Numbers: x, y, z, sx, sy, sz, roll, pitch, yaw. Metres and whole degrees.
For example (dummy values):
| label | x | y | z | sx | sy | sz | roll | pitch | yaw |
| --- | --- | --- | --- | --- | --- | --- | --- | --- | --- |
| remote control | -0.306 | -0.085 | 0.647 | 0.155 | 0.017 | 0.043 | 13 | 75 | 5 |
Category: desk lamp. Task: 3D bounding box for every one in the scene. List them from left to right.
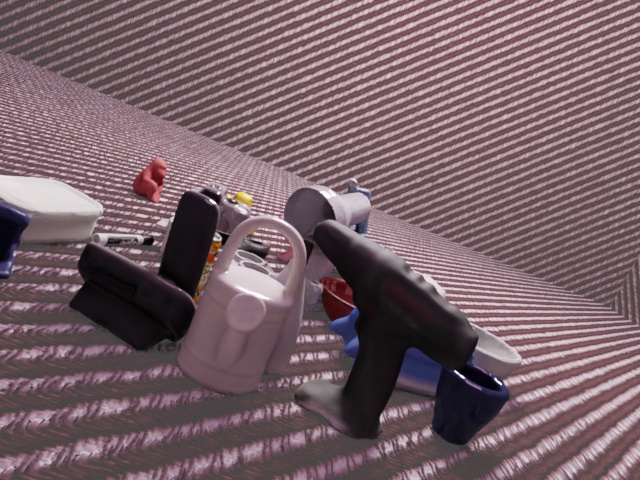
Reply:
| label | x | y | z | sx | sy | sz | roll | pitch | yaw |
| --- | --- | --- | --- | --- | --- | --- | --- | --- | --- |
| desk lamp | 0.010 | 0.004 | 1.077 | 0.117 | 0.213 | 0.204 | 30 | 12 | 28 |

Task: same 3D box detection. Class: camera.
| label | x | y | z | sx | sy | sz | roll | pitch | yaw |
| --- | --- | --- | --- | --- | --- | --- | --- | --- | --- |
| camera | -0.219 | -0.071 | 1.251 | 0.143 | 0.101 | 0.137 | 23 | 11 | -5 |

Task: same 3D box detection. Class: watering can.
| label | x | y | z | sx | sy | sz | roll | pitch | yaw |
| --- | --- | --- | --- | --- | --- | --- | --- | --- | --- |
| watering can | -0.078 | 0.068 | 0.639 | 0.101 | 0.194 | 0.172 | 18 | 12 | -28 |

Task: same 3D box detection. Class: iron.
| label | x | y | z | sx | sy | sz | roll | pitch | yaw |
| --- | --- | --- | --- | --- | --- | --- | --- | --- | --- |
| iron | 0.154 | 0.150 | 0.875 | 0.259 | 0.141 | 0.118 | 20 | 12 | -21 |

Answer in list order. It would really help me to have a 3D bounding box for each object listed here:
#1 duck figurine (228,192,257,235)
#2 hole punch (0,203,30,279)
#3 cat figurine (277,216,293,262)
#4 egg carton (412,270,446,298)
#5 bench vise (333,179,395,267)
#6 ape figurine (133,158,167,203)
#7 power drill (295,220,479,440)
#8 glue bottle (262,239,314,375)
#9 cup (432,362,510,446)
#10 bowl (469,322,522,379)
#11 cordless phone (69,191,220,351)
| label | x | y | z | sx | sy | sz | roll | pitch | yaw |
| --- | --- | --- | --- | --- | --- | --- | --- | --- | --- |
| duck figurine | -0.186 | -0.068 | 1.344 | 0.104 | 0.086 | 0.078 | 26 | 11 | 13 |
| hole punch | -0.397 | -0.018 | 0.651 | 0.109 | 0.091 | 0.100 | 16 | 13 | -34 |
| cat figurine | -0.037 | 0.001 | 1.245 | 0.127 | 0.118 | 0.067 | 30 | 12 | 28 |
| egg carton | 0.233 | 0.122 | 1.365 | 0.107 | 0.069 | 0.150 | 20 | 12 | -19 |
| bench vise | 0.085 | -0.023 | 1.344 | 0.208 | 0.220 | 0.121 | 17 | 13 | -30 |
| ape figurine | -0.369 | -0.138 | 1.273 | 0.076 | 0.092 | 0.078 | 27 | 11 | 14 |
| power drill | 0.055 | 0.112 | 0.671 | 0.229 | 0.208 | 0.076 | 28 | 12 | 19 |
| glue bottle | -0.048 | 0.077 | 0.715 | 0.077 | 0.173 | 0.037 | 31 | 13 | 32 |
| cup | 0.195 | 0.219 | 0.759 | 0.118 | 0.095 | 0.091 | 12 | 16 | -46 |
| bowl | 0.270 | 0.205 | 1.033 | 0.167 | 0.075 | 0.167 | 23 | 11 | -4 |
| cordless phone | -0.194 | 0.017 | 0.662 | 0.147 | 0.185 | 0.094 | 25 | 11 | 9 |
